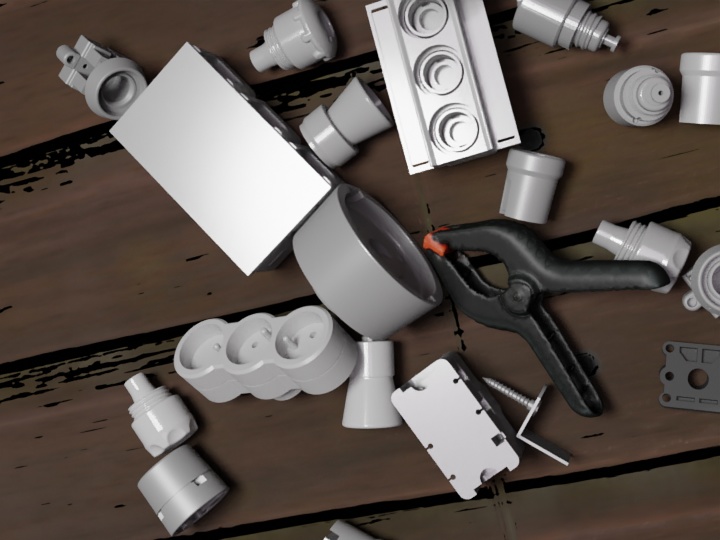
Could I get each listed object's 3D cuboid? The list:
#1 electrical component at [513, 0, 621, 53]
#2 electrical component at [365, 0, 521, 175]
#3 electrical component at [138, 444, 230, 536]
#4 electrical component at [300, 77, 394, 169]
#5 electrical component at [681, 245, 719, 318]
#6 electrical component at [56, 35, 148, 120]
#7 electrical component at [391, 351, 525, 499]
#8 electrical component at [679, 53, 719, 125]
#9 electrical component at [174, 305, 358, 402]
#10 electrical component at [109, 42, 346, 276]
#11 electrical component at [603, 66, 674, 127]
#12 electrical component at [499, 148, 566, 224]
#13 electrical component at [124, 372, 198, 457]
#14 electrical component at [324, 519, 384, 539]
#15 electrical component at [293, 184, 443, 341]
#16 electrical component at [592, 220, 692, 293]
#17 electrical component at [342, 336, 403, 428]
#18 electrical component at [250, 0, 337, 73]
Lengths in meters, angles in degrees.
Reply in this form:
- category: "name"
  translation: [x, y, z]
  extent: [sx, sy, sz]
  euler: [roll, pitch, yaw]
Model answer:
- category: "electrical component"
  translation: [0.142, -0.172, 0.743]
  extent: [0.078, 0.040, 0.040]
  euler: [28, 99, 11]
- category: "electrical component"
  translation: [0.060, -0.135, 0.753]
  extent: [0.079, 0.063, 0.121]
  euler: [-15, 89, 14]
- category: "electrical component"
  translation: [-0.136, 0.166, 0.819]
  extent: [0.055, 0.055, 0.047]
  euler: [-44, 79, 12]
- category: "electrical component"
  translation: [-0.010, -0.106, 0.780]
  extent: [0.055, 0.045, 0.045]
  euler: [-37, 84, 13]
- category: "electrical component"
  translation: [0.245, 0.006, 0.718]
  extent: [0.066, 0.055, 0.048]
  euler: [-39, 84, 12]
- category: "electrical component"
  translation: [-0.190, -0.143, 0.811]
  extent: [0.055, 0.066, 0.048]
  euler: [42, 104, 43]
- category: "electrical component"
  translation: [0.071, 0.108, 0.765]
  extent: [0.050, 0.056, 0.089]
  euler: [-38, 84, 12]
- category: "electrical component"
  translation: [0.235, -0.122, 0.724]
  extent: [0.040, 0.040, 0.046]
  euler: [5, 99, 13]
- category: "electrical component"
  translation: [-0.062, 0.072, 0.793]
  extent: [0.138, 0.073, 0.052]
  euler: [-8, 51, 30]
- category: "electrical component"
  translation: [-0.094, -0.080, 0.793]
  extent: [0.150, 0.062, 0.089]
  euler: [46, 102, 8]
- category: "electrical component"
  translation: [0.190, -0.116, 0.718]
  extent: [0.040, 0.078, 0.040]
  euler: [0, 97, -1]
- category: "electrical component"
  translation: [0.120, -0.059, 0.755]
  extent: [0.040, 0.040, 0.046]
  euler: [14, 101, 13]
- category: "electrical component"
  translation: [-0.157, 0.108, 0.827]
  extent: [0.043, 0.043, 0.062]
  euler: [-37, 82, 12]
- category: "electrical component"
  translation: [-0.003, 0.211, 0.797]
  extent: [0.046, 0.040, 0.040]
  euler: [27, 99, 17]
- category: "electrical component"
  translation: [0.000, 0.000, 0.754]
  extent: [0.060, 0.108, 0.108]
  euler: [-41, 83, 18]
- category: "electrical component"
  translation: [0.191, -0.014, 0.737]
  extent: [0.062, 0.043, 0.043]
  euler: [26, 98, 12]
- category: "electrical component"
  translation: [0.008, 0.081, 0.787]
  extent: [0.044, 0.044, 0.065]
  euler: [-2, 87, 14]
- category: "electrical component"
  translation: [-0.051, -0.166, 0.789]
  extent: [0.062, 0.048, 0.048]
  euler: [-24, 87, 20]
